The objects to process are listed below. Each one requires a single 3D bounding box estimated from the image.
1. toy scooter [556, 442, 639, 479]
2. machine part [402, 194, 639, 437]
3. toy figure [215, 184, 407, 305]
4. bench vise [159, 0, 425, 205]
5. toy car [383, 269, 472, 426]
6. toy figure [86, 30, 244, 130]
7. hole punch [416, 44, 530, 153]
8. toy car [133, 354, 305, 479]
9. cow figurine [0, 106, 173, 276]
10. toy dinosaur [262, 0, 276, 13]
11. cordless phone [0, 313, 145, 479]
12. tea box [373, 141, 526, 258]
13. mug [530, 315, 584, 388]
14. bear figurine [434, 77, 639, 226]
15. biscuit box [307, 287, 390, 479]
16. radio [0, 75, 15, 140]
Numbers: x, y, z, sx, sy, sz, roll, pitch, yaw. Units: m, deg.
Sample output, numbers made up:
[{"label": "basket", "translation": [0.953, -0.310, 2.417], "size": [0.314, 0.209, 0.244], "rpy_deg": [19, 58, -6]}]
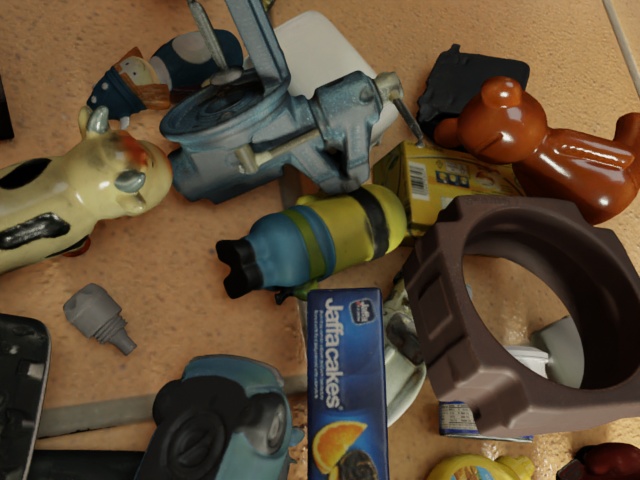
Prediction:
[{"label": "toy scooter", "translation": [0.283, 0.245, 0.511], "size": [0.184, 0.135, 0.075], "rpy_deg": [-11, 74, -30]}, {"label": "machine part", "translation": [0.186, 0.063, 0.478], "size": [0.201, 0.087, 0.201], "rpy_deg": [0, 57, -16]}, {"label": "toy figure", "translation": [0.000, 0.002, 0.493], "size": [0.180, 0.089, 0.082], "rpy_deg": [-20, 121, -35]}, {"label": "bench vise", "translation": [-0.048, -0.135, 0.444], "size": [0.129, 0.224, 0.240], "rpy_deg": [-87, 157, -54]}, {"label": "toy car", "translation": [0.084, 0.089, 0.520], "size": [0.073, 0.056, 0.202], "rpy_deg": [45, 59, -4]}, {"label": "toy figure", "translation": [-0.146, -0.157, 0.506], "size": [0.154, 0.057, 0.064], "rpy_deg": [-33, 48, -30]}, {"label": "hole punch", "translation": [0.182, -0.161, 0.657], "size": [0.116, 0.092, 0.142], "rpy_deg": [18, 63, 14]}, {"label": "toy car", "translation": [-0.069, 0.172, 0.387], "size": [0.102, 0.109, 0.161], "rpy_deg": [51, 45, -45]}, {"label": "cow figurine", "translation": [-0.201, -0.027, 0.388], "size": [0.195, 0.127, 0.085], "rpy_deg": [-25, 86, -29]}, {"label": "toy dinosaur", "translation": [-0.099, -0.398, 0.590], "size": [0.192, 0.131, 0.405], "rpy_deg": [21, 57, -18]}, {"label": "cordless phone", "translation": [-0.193, 0.129, 0.371], "size": [0.184, 0.089, 0.146], "rpy_deg": [16, 64, -32]}, {"label": "tea box", "translation": [0.149, -0.041, 0.593], "size": [0.169, 0.068, 0.098], "rpy_deg": [9, 67, -24]}, {"label": "mug", "translation": [0.269, 0.142, 0.582], "size": [0.109, 0.080, 0.107], "rpy_deg": [-13, 66, -24]}, {"label": "bear figurine", "translation": [0.229, -0.103, 0.553], "size": [0.196, 0.120, 0.132], "rpy_deg": [35, 55, -4]}, {"label": "biscuit box", "translation": [0.022, 0.139, 0.419], "size": [0.063, 0.059, 0.202], "rpy_deg": [-2, 74, 4]}, {"label": "radio", "translation": [-0.306, -0.193, 0.397], "size": [0.073, 0.131, 0.229], "rpy_deg": [-22, 81, -29]}]
